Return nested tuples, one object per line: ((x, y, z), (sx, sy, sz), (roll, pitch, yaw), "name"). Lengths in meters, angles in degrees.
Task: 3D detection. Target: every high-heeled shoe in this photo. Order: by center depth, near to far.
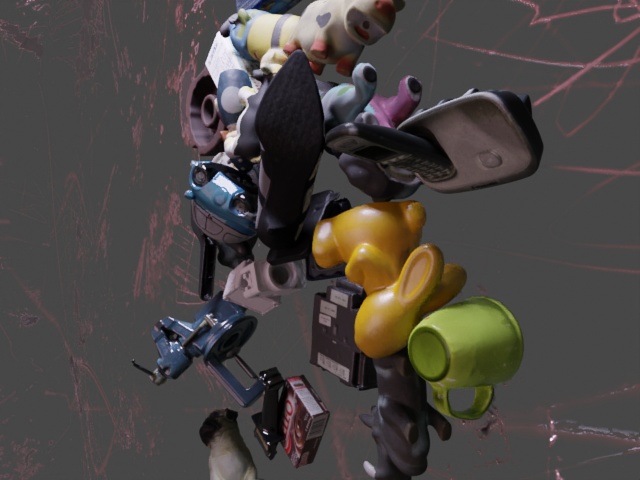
((-0.038, -0.105, 0.692), (0.145, 0.086, 0.248), (-67, -10, -82), "high-heeled shoe")

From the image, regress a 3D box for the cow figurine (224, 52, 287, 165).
((-0.078, -0.189, 0.759), (0.098, 0.068, 0.167), (27, 100, 69), "cow figurine")

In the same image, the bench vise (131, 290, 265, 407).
((-0.179, 0.208, 0.944), (0.241, 0.223, 0.128), (42, 157, 20), "bench vise")

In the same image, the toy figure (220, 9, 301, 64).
((-0.082, -0.320, 0.849), (0.180, 0.082, 0.089), (36, 123, 35), "toy figure")

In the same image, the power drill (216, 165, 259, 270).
((-0.126, -0.063, 0.949), (0.207, 0.086, 0.232), (-50, 54, 33), "power drill")

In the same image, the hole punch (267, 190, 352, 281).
((-0.002, -0.002, 0.780), (0.142, 0.092, 0.116), (-16, 49, 55), "hole punch")

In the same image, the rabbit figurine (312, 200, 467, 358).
((0.084, 0.049, 0.625), (0.162, 0.121, 0.173), (-14, 60, 32), "rabbit figurine")

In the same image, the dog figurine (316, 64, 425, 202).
((0.034, -0.130, 0.701), (0.219, 0.108, 0.191), (-11, 85, 58), "dog figurine")

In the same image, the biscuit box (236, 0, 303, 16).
((-0.065, -0.409, 0.863), (0.203, 0.059, 0.062), (-7, 87, 53), "biscuit box")

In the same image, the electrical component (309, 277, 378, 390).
((0.043, 0.121, 0.730), (0.115, 0.058, 0.134), (17, 104, 51), "electrical component")

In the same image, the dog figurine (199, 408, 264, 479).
((-0.177, 0.439, 1.022), (0.191, 0.121, 0.172), (53, 129, 58), "dog figurine")

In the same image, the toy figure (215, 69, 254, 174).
((-0.127, -0.180, 0.827), (0.064, 0.058, 0.154), (-6, 90, 33), "toy figure")

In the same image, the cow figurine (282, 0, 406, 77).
((0.036, -0.285, 0.701), (0.127, 0.085, 0.195), (-65, 29, 3), "cow figurine")

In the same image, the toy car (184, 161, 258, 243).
((-0.139, -0.048, 0.825), (0.162, 0.109, 0.103), (39, 109, 26), "toy car")

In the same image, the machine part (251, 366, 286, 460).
((-0.082, 0.274, 0.859), (0.084, 0.039, 0.138), (-143, 56, -61), "machine part")

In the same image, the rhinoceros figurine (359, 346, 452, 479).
((0.094, 0.210, 0.649), (0.112, 0.073, 0.190), (0, 91, 53), "rhinoceros figurine")

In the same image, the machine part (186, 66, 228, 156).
((-0.206, -0.252, 1.063), (0.179, 0.056, 0.179), (4, 95, 53), "machine part")

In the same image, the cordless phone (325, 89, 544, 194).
((0.110, -0.103, 0.526), (0.147, 0.184, 0.088), (-9, 79, 54), "cordless phone")

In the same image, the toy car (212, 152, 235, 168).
((-0.208, -0.087, 1.069), (0.201, 0.056, 0.073), (-52, 51, 40), "toy car")
